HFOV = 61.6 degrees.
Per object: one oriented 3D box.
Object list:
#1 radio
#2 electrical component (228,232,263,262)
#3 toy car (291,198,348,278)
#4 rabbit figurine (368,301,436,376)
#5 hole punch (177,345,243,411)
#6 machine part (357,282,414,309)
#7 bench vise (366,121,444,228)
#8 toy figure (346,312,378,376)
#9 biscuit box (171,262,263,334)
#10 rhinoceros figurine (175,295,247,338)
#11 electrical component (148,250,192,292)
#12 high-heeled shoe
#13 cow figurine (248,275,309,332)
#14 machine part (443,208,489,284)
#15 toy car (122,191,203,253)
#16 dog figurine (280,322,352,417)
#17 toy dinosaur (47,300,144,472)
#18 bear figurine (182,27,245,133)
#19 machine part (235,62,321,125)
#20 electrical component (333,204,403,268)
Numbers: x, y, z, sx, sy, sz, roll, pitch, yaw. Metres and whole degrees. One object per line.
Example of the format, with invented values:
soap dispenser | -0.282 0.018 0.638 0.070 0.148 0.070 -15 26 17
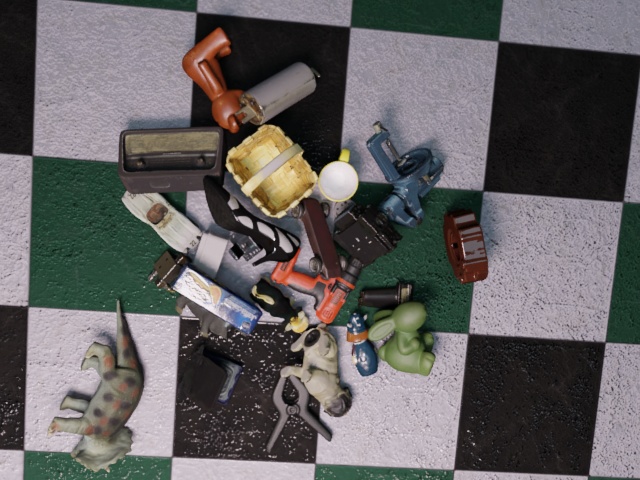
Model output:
radio | -0.326 -0.176 1.193 0.230 0.073 0.131 -3 64 -2
electrical component | -0.168 0.006 1.220 0.048 0.119 0.075 -37 94 15
toy car | -0.003 -0.004 1.227 0.089 0.053 0.202 -4 68 -38
rabbit figurine | 0.198 0.209 1.258 0.159 0.121 0.170 8 118 15
hole punch | -0.258 0.328 1.274 0.116 0.092 0.142 26 97 25
machine part | 0.159 0.139 1.295 0.139 0.039 0.084 -3 104 -5
bench vise | 0.170 -0.151 1.215 0.223 0.129 0.240 -39 115 -7
toy figure | 0.097 0.249 1.290 0.058 0.064 0.154 -15 92 36
biscuit box | -0.225 0.129 1.185 0.202 0.059 0.063 34 87 -13
rhinoceros figurine | -0.247 0.165 1.258 0.190 0.073 0.112 38 89 -9
electrical component | -0.346 0.072 1.249 0.102 0.078 0.045 -53 137 -2
high-heeled shoe | -0.143 -0.052 1.177 0.145 0.086 0.248 -33 95 -40
cow figurine | -0.091 0.155 1.252 0.167 0.098 0.068 39 86 -6
machine part | 0.328 0.013 1.228 0.056 0.179 0.179 -11 96 1
toy car | -0.361 -0.052 1.237 0.201 0.056 0.073 41 92 -5
dog figurine | 0.023 0.313 1.288 0.190 0.121 0.172 44 71 -32
toy dinosaur | -0.483 0.360 1.245 0.192 0.131 0.404 28 89 -18
bear figurine | -0.210 -0.343 1.188 0.132 0.120 0.195 -38 98 -3
machine part | -0.091 -0.323 1.181 0.243 0.079 0.079 -41 97 -29
electrical component | 0.097 -0.015 1.193 0.134 0.058 0.115 44 135 -7
